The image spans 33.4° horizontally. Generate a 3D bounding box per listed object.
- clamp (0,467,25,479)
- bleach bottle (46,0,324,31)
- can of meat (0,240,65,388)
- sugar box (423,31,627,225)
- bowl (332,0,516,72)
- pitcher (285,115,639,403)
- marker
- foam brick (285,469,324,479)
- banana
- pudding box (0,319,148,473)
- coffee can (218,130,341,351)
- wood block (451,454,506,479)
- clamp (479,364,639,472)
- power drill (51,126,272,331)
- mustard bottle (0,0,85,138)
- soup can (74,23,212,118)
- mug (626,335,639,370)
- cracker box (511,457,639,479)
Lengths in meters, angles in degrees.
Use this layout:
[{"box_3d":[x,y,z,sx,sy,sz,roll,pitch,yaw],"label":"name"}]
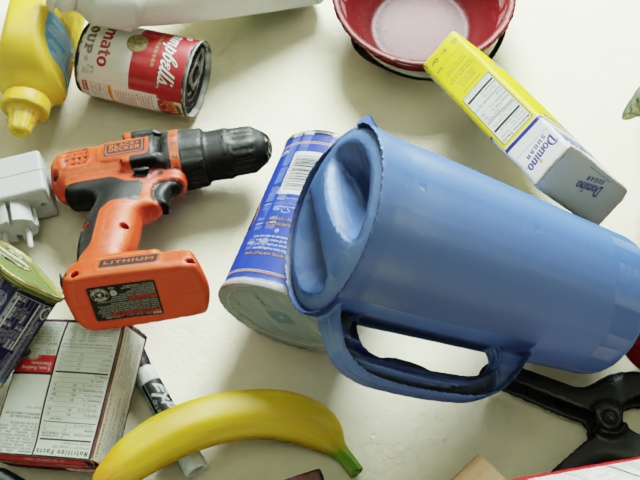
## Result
[{"box_3d":[-0.152,0.226,0.757,0.210,0.036,0.164,-11,64,-4],"label":"clamp"},{"box_3d":[-0.117,-0.236,0.927,0.250,0.068,0.102,-15,62,-25],"label":"bleach bottle"},{"box_3d":[-0.251,0.052,0.809,0.102,0.057,0.084,34,91,48],"label":"can of meat"},{"box_3d":[0.159,-0.090,0.841,0.048,0.093,0.176,-50,44,14],"label":"sugar box"},{"box_3d":[0.091,-0.206,0.952,0.162,0.055,0.162,-1,64,1],"label":"bowl"},{"box_3d":[0.105,0.026,0.741,0.242,0.145,0.149,18,106,-22],"label":"pitcher"},{"box_3d":[-0.121,0.126,0.816,0.020,0.020,0.121,-28,66,-12],"label":"marker"},{"box_3d":[-0.011,0.211,0.753,0.051,0.053,0.078,-18,63,-8],"label":"foam brick"},{"box_3d":[-0.066,0.143,0.779,0.197,0.037,0.069,-1,53,-13],"label":"banana"},{"box_3d":[-0.187,0.116,0.800,0.090,0.039,0.113,0,65,20],"label":"pudding box"},{"box_3d":[-0.005,0.001,0.827,0.103,0.103,0.140,18,65,10],"label":"coffee can"},{"box_3d":[0.062,0.253,0.709,0.206,0.091,0.090,-40,70,-17],"label":"wood block"},{"box_3d":[0.205,0.147,0.785,0.171,0.039,0.120,0,65,2],"label":"clamp"},{"box_3d":[-0.124,-0.019,0.835,0.184,0.057,0.187,-10,40,2],"label":"power drill"},{"box_3d":[-0.241,-0.174,0.923,0.058,0.096,0.191,3,64,3],"label":"mustard bottle"},{"box_3d":[-0.153,-0.149,0.925,0.102,0.068,0.068,13,65,9],"label":"soup can"},{"box_3d":[0.274,0.057,0.790,0.093,0.117,0.081,14,66,43],"label":"mug"},{"box_3d":[0.206,0.221,0.663,0.213,0.072,0.164,-4,93,-23],"label":"cracker box"}]
